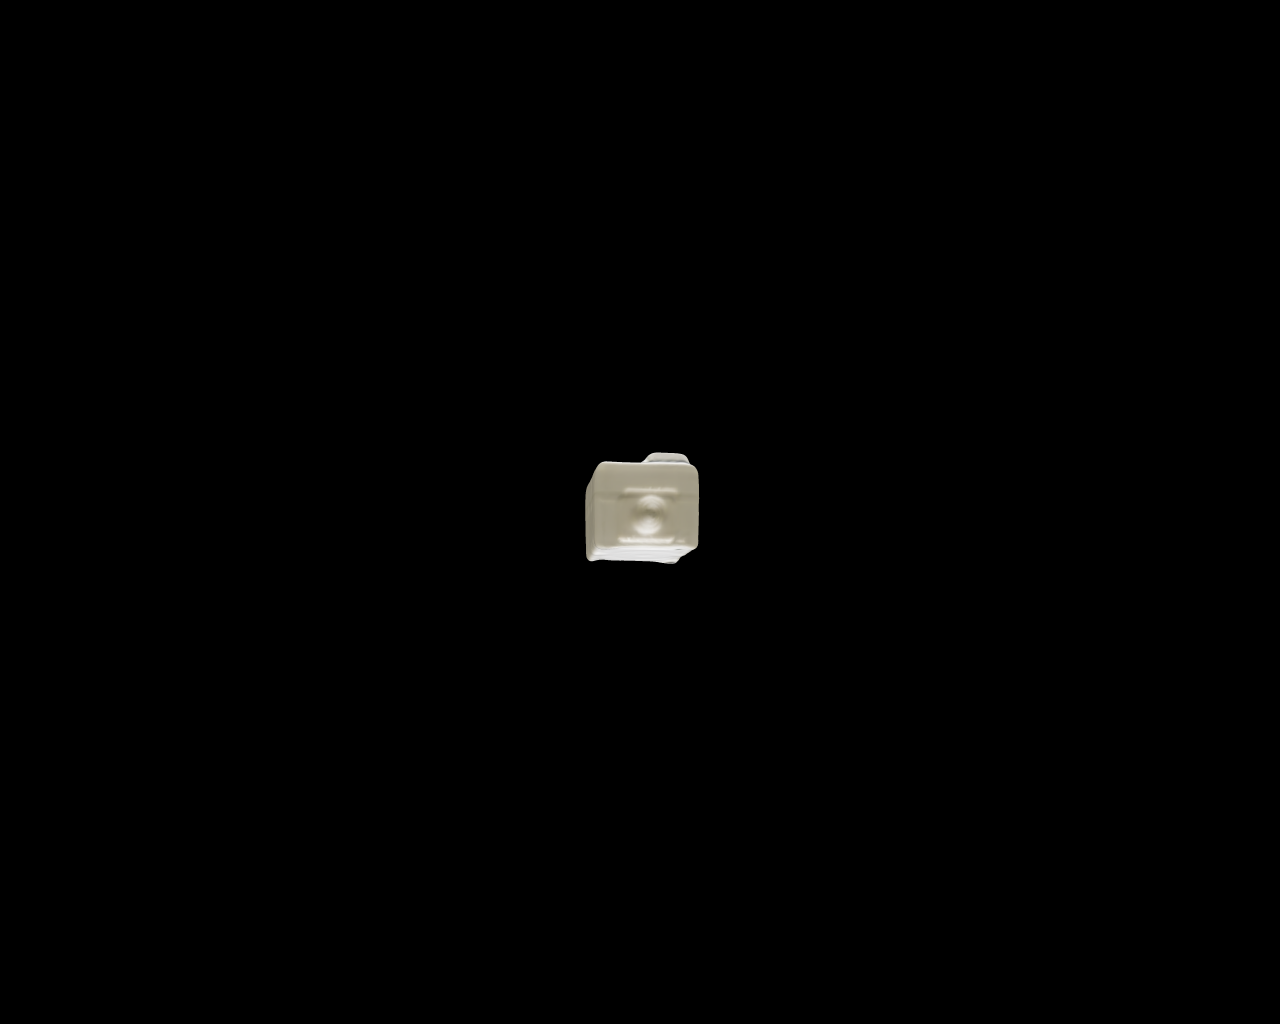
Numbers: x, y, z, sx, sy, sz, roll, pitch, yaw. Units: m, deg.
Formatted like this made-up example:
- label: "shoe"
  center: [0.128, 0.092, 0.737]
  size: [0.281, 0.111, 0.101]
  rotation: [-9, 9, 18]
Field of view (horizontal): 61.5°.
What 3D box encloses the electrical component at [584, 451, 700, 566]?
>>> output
- label: "electrical component"
  center: [0.001, -0.003, 0.650]
  size: [0.062, 0.061, 0.096]
  rotation: [1, -9, -7]
